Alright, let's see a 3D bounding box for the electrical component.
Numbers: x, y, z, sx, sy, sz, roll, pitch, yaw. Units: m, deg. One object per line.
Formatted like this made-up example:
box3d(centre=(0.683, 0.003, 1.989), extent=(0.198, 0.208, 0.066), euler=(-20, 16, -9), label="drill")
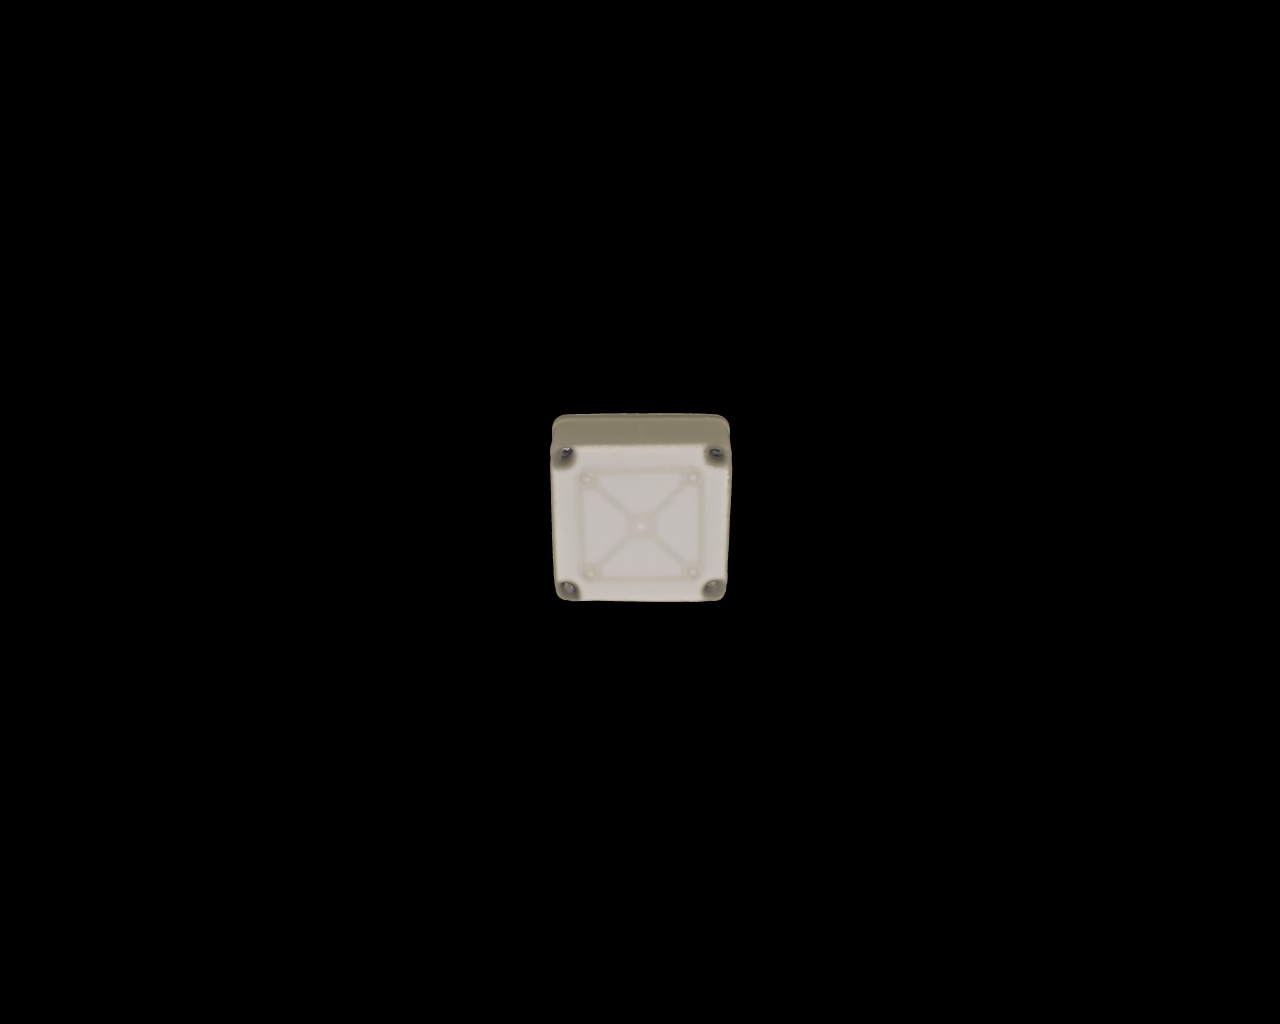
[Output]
box3d(centre=(0.001, -0.003, 0.650), extent=(0.109, 0.108, 0.056), euler=(0, 25, 0), label="electrical component")
